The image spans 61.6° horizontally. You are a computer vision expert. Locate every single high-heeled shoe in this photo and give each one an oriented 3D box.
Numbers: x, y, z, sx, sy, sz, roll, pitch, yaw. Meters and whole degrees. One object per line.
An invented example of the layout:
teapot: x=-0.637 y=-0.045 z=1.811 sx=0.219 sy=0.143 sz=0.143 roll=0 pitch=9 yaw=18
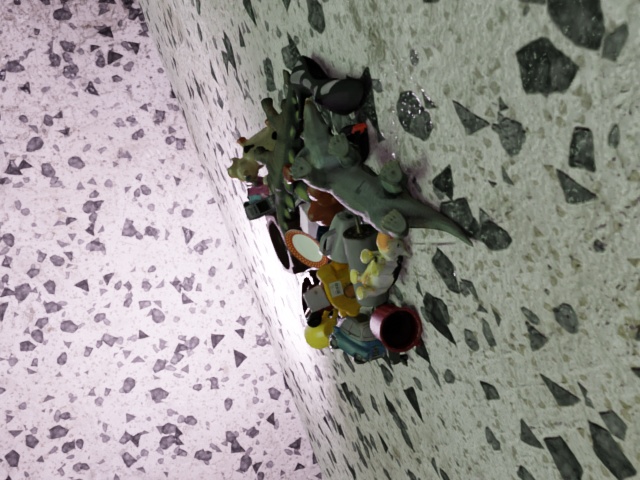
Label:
high-heeled shoe: x=0.018 y=-0.317 z=1.039 sx=0.249 sy=0.086 sz=0.145 roll=-2 pitch=78 yaw=55

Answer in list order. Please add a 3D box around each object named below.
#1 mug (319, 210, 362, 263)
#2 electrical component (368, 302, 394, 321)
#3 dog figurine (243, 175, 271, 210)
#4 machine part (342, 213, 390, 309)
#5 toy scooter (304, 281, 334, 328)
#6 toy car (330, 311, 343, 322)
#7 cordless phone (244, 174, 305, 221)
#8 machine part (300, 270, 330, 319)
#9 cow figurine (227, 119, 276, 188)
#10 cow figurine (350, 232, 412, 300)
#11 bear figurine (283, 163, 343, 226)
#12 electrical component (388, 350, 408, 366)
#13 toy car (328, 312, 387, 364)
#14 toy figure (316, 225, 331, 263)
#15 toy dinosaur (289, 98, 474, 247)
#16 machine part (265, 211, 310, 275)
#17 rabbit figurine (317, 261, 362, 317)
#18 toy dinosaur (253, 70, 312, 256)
mug: x=0.047 y=-0.010 z=1.216 sx=0.081 sy=0.109 sz=0.107 roll=50 pitch=143 yaw=46
electrical component: x=0.141 y=0.167 z=1.228 sx=0.063 sy=0.021 sz=0.094 roll=-107 pitch=35 yaw=-45
dog figurine: x=-0.152 y=-0.146 z=1.680 sx=0.219 sy=0.192 sz=0.108 roll=-25 pitch=-66 yaw=-78
machine part: x=0.101 y=0.056 z=1.163 sx=0.079 sy=0.079 sz=0.243 roll=36 pitch=143 yaw=61
toy scooter: x=0.014 y=0.141 z=1.471 sx=0.184 sy=0.075 sz=0.135 roll=-53 pitch=19 yaw=23
toy car: x=0.061 y=0.245 z=1.563 sx=0.202 sy=0.053 sz=0.089 roll=161 pitch=109 yaw=-72
cordless phone: x=-0.135 y=-0.130 z=1.490 sx=0.147 sy=0.184 sz=0.088 roll=62 pitch=167 yaw=21
machine part: x=-0.014 y=0.175 z=1.628 sx=0.179 sy=0.056 sz=0.179 roll=180 pitch=90 yaw=-73
cow figurine: x=-0.172 y=-0.232 z=1.485 sx=0.127 sy=0.195 sz=0.085 roll=58 pitch=-173 yaw=16
cow figurine: x=0.132 y=0.045 z=1.060 sx=0.068 sy=0.098 sz=0.167 roll=65 pitch=145 yaw=34
bear figurine: x=-0.005 y=-0.094 z=1.229 sx=0.120 sy=0.132 sz=0.195 roll=38 pitch=143 yaw=28
electrical component: x=0.175 y=0.240 z=1.220 sx=0.078 sy=0.045 sz=0.102 roll=-81 pitch=-17 yaw=-63
toy car: x=0.097 y=0.239 z=1.364 sx=0.162 sy=0.109 sz=0.102 roll=28 pitch=119 yaw=53
toy figure: x=0.026 y=0.018 z=1.382 sx=0.154 sy=0.064 sz=0.058 roll=81 pitch=-164 yaw=-47
toy dinosaur: x=0.087 y=-0.087 z=0.942 sx=0.405 sy=0.131 sz=0.192 roll=40 pitch=-171 yaw=15
machine part: x=-0.093 y=0.000 z=1.692 sx=0.201 sy=0.087 sz=0.201 roll=8 pitch=116 yaw=71
rabbit figurine: x=0.069 y=0.103 z=1.313 sx=0.173 sy=0.122 sz=0.162 roll=-116 pitch=1 yaw=-70
toy dinosaur: x=-0.083 y=-0.186 z=1.339 sx=0.199 sy=0.105 sz=0.470 roll=49 pitch=144 yaw=44
